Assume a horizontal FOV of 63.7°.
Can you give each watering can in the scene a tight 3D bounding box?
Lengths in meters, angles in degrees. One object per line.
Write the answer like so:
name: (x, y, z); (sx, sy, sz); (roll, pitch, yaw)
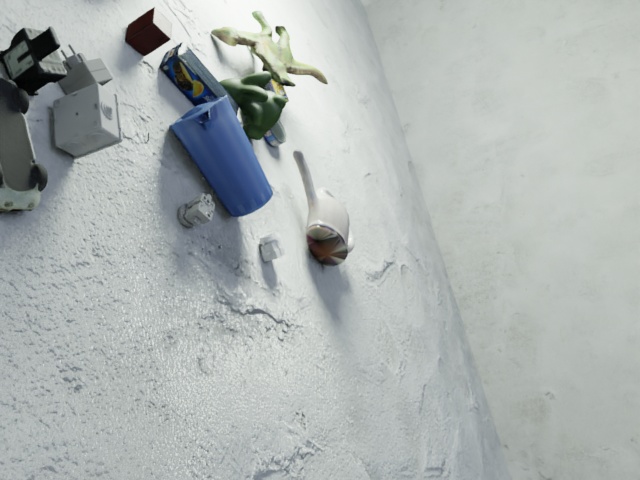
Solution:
watering can: (0.004, -0.073, 1.446); (0.103, 0.342, 0.230); (-21, 35, 24)

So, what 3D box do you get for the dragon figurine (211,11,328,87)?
dragon figurine: (-0.121, -0.508, 1.479); (0.407, 0.249, 0.120); (25, -51, -28)
